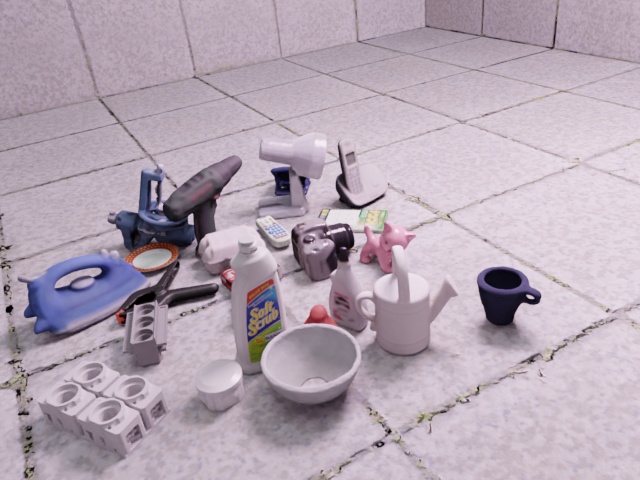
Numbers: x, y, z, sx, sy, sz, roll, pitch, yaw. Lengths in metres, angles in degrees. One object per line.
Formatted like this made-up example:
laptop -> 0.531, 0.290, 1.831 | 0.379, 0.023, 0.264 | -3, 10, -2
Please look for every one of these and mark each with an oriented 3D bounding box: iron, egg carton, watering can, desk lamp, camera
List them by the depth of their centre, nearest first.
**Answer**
watering can -> 0.152, 0.097, 1.014 | 0.173, 0.194, 0.100 | -15, 31, -15
iron -> -0.492, 0.089, 1.204 | 0.259, 0.142, 0.118 | -27, 36, -31
camera -> 0.012, 0.005, 1.293 | 0.137, 0.101, 0.142 | -15, 31, -15
egg carton -> -0.206, 0.021, 1.339 | 0.150, 0.069, 0.107 | -16, 31, -16
desk lamp -> -0.075, -0.174, 1.505 | 0.203, 0.214, 0.117 | -8, 30, -3

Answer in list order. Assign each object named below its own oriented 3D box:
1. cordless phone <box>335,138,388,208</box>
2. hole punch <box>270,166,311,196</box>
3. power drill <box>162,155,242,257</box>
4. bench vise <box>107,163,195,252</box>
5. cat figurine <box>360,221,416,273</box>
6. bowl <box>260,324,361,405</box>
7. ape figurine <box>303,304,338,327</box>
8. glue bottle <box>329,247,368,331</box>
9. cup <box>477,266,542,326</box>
cordless phone -> 0.107, -0.192, 1.529 | 0.093, 0.185, 0.148 | 23, 41, 40
hole punch -> -0.084, -0.185, 1.649 | 0.108, 0.091, 0.101 | -1, 30, 9
power drill -> -0.262, -0.073, 1.373 | 0.075, 0.209, 0.230 | 19, 39, 37
bench vise -> -0.422, -0.074, 1.394 | 0.207, 0.220, 0.121 | -12, 30, -9
cat figurine -> 0.145, 0.003, 1.253 | 0.127, 0.118, 0.067 | 22, 40, 39
bowl -> -0.012, 0.218, 0.955 | 0.167, 0.075, 0.167 | -5, 30, 3
ape figurine -> -0.002, 0.158, 1.039 | 0.077, 0.092, 0.076 | 3, 31, 16
glue bottle -> 0.049, 0.087, 1.071 | 0.077, 0.173, 0.037 | 15, 36, 33
cup -> 0.345, 0.112, 1.049 | 0.117, 0.095, 0.092 | 19, 39, 37
